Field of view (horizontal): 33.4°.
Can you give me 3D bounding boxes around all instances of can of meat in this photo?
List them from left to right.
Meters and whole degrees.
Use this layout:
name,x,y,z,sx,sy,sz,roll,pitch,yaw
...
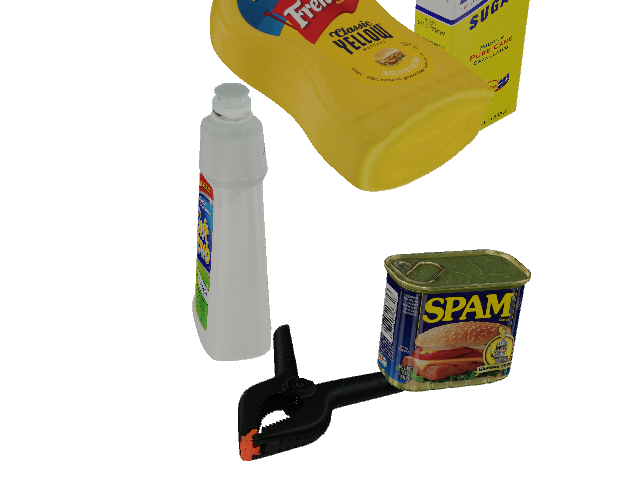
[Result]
name,x,y,z,sx,sy,sz,roll,pitch,yaw
can of meat,0.093,0.057,0.765,0.102,0.084,0.057,-3,23,-19

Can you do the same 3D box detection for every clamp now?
name,x,y,z,sx,sy,sz,roll,pitch,yaw
clamp,-0.010,0.160,1.086,0.165,0.036,0.209,13,29,19

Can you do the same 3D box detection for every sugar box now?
name,x,y,z,sx,sy,sz,roll,pitch,yaw
sugar box,0.117,-0.165,0.821,0.093,0.176,0.048,-31,50,-30

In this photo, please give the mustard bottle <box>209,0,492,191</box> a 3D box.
name,x,y,z,sx,sy,sz,roll,pitch,yaw
mustard bottle,-0.004,-0.110,0.585,0.096,0.058,0.192,-28,59,-32

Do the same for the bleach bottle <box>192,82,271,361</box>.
name,x,y,z,sx,sy,sz,roll,pitch,yaw
bleach bottle,-0.077,-0.020,0.923,0.068,0.251,0.102,-6,35,-13
